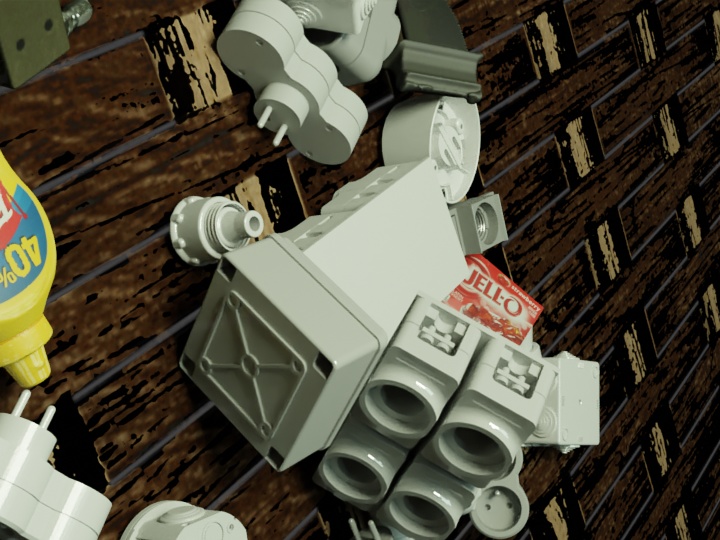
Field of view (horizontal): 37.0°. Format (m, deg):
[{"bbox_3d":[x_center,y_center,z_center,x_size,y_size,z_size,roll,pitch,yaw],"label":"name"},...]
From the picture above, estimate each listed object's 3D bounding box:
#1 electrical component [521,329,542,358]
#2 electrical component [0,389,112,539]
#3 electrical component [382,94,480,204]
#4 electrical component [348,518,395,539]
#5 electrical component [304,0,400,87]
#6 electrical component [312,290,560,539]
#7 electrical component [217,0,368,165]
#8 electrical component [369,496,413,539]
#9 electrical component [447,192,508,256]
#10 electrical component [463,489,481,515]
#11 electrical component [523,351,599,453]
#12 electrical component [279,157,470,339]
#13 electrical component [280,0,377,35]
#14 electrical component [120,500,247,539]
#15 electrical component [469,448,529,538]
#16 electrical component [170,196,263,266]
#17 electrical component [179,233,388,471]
[{"bbox_3d":[0.145,0.070,1.009,0.045,0.045,0.055,-30,110,-48],"label":"electrical component"},{"bbox_3d":[-0.191,0.103,0.589,0.138,0.052,0.073,45,53,-38],"label":"electrical component"},{"bbox_3d":[0.066,-0.105,0.915,0.099,0.064,0.099,7,81,-51],"label":"electrical component"},{"bbox_3d":[0.014,0.219,0.807,0.044,0.077,0.079,-40,116,-45],"label":"electrical component"},{"bbox_3d":[-0.008,-0.194,0.843,0.059,0.054,0.095,34,61,-44],"label":"electrical component"},{"bbox_3d":[0.045,0.113,0.749,0.105,0.186,0.060,29,47,2],"label":"electrical component"},{"bbox_3d":[-0.053,-0.124,0.782,0.138,0.052,0.073,49,51,-36],"label":"electrical component"},{"bbox_3d":[0.029,0.203,0.857,0.044,0.044,0.065,-28,112,-48],"label":"electrical component"},{"bbox_3d":[0.087,-0.037,0.935,0.081,0.064,0.042,-24,104,-49],"label":"electrical component"},{"bbox_3d":[0.067,0.186,0.904,0.062,0.043,0.043,1,85,-33],"label":"electrical component"},{"bbox_3d":[0.198,0.130,1.064,0.100,0.048,0.099,11,78,-50],"label":"electrical component"},{"bbox_3d":[0.000,0.000,0.827,0.186,0.060,0.105,-39,116,-45],"label":"electrical component"},{"bbox_3d":[-0.032,-0.224,0.786,0.048,0.100,0.099,82,22,-65],"label":"electrical component"},{"bbox_3d":[-0.111,0.188,0.679,0.080,0.051,0.080,8,80,-50],"label":"electrical component"},{"bbox_3d":[0.118,0.165,0.962,0.074,0.052,0.138,41,43,-82],"label":"electrical component"},{"bbox_3d":[-0.092,-0.028,0.716,0.048,0.062,0.048,7,81,-50],"label":"electrical component"},{"bbox_3d":[-0.052,0.052,0.690,0.056,0.109,0.108,-23,149,-47],"label":"electrical component"}]
